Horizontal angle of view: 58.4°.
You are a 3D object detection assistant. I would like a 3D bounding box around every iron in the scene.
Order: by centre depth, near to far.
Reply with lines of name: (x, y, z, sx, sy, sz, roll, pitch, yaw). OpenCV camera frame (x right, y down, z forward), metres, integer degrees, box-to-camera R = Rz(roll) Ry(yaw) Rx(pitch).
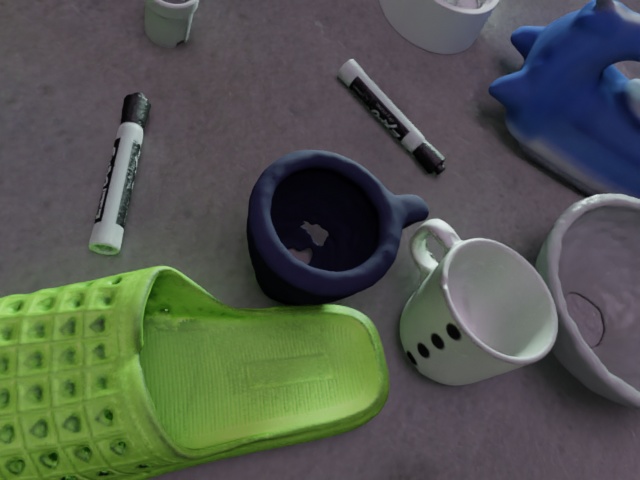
iron: (0.285, -0.112, 0.493, 0.258, 0.141, 0.119, 30, 61, -5)

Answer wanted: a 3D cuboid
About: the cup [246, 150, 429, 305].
cup: (0.003, 0.001, 0.368, 0.118, 0.095, 0.091, -11, 71, -24)

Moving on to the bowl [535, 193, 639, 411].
bowl: (0.224, 0.053, 0.437, 0.168, 0.074, 0.167, 8, 65, -17)
